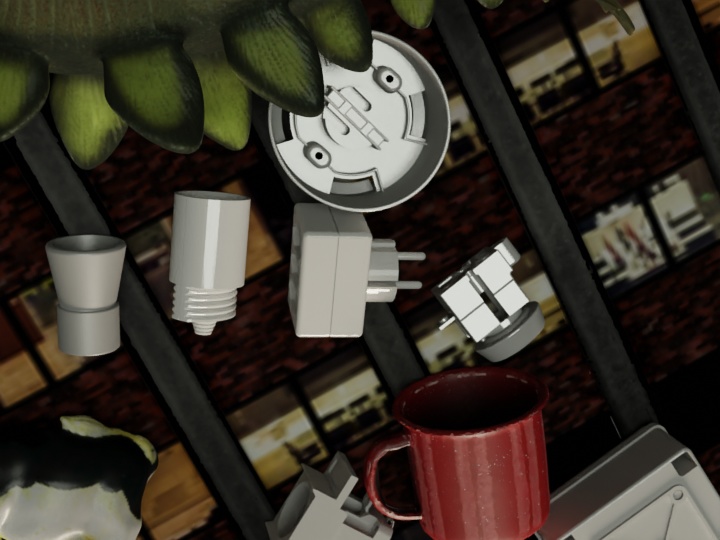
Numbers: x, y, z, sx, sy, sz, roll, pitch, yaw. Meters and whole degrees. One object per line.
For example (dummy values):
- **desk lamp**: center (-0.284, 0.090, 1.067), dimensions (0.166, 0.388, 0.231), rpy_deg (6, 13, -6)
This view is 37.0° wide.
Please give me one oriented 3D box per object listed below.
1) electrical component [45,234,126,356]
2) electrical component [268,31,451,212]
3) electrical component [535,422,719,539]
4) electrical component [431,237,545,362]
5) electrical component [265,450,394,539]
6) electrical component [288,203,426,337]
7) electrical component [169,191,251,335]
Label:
- **electrical component**: center (-0.155, 0.016, 0.612), dimensions (0.044, 0.044, 0.065), rpy_deg (-1, 105, -10)
- **electrical component**: center (-0.004, -0.085, 0.608), dimensions (0.099, 0.064, 0.099), rpy_deg (-2, 101, -10)
- **electrical component**: center (0.183, 0.175, 0.694), dimensions (0.109, 0.056, 0.108), rpy_deg (-35, 104, -3)
- **electrical component**: center (0.080, 0.022, 0.654), dimensions (0.066, 0.048, 0.055), rpy_deg (-38, 97, -2)
- **electrical component**: center (-0.018, 0.159, 0.662), dimensions (0.064, 0.042, 0.081), rpy_deg (31, 94, -16)
- **electrical component**: center (0.000, 0.000, 0.626), dimensions (0.077, 0.047, 0.065), rpy_deg (1, 115, -11)
- **electrical component**: center (-0.088, -0.003, 0.619), dimensions (0.043, 0.043, 0.081), rpy_deg (4, 100, -11)
